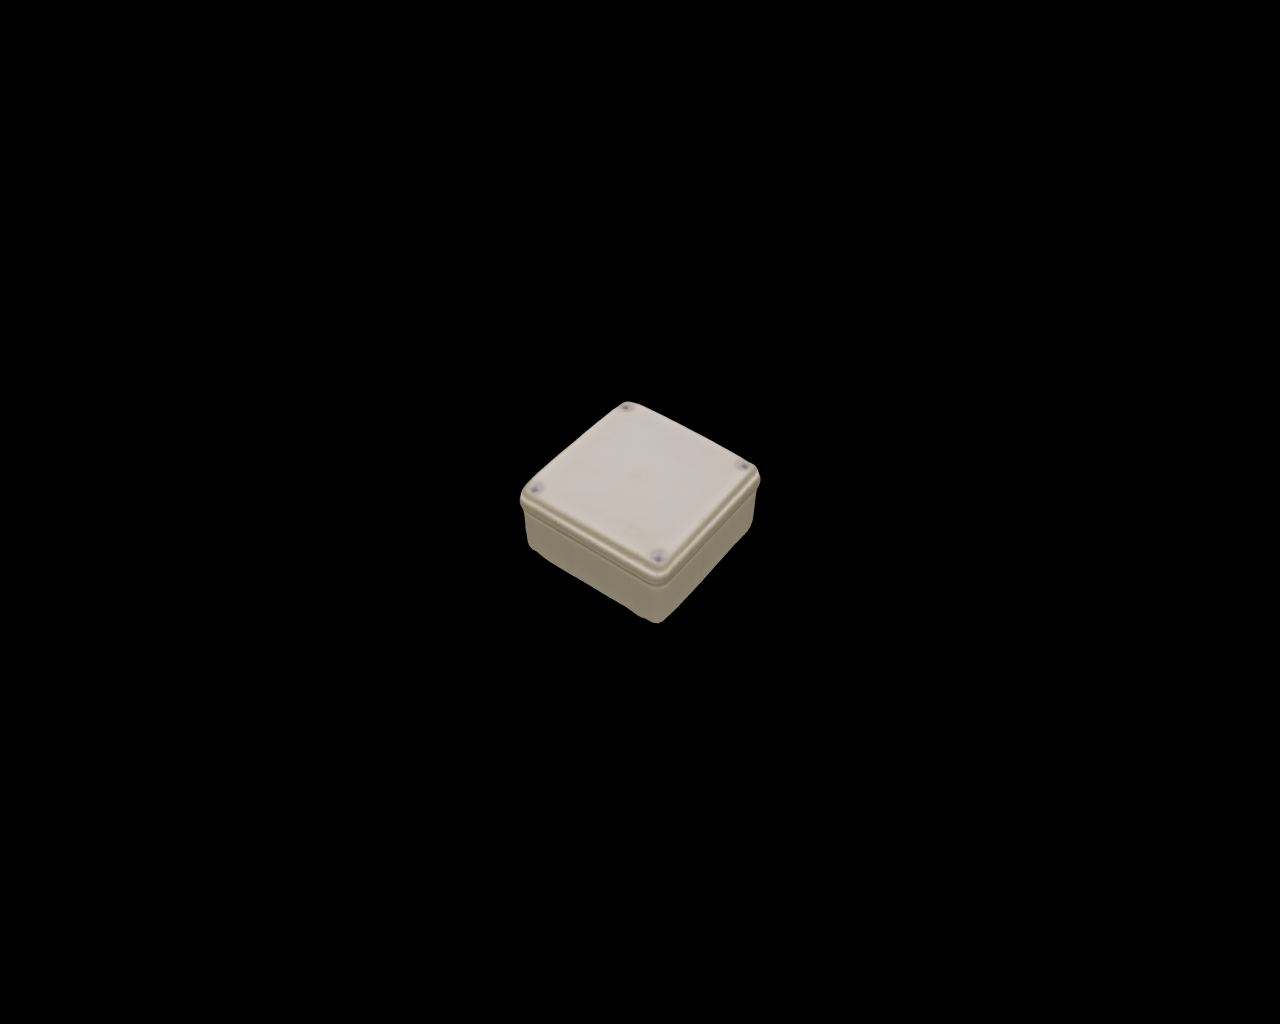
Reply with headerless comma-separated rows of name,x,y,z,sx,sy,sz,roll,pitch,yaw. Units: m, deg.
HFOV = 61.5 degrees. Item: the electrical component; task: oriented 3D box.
electrical component,0.001,-0.003,0.650,0.109,0.056,0.109,30,54,24
